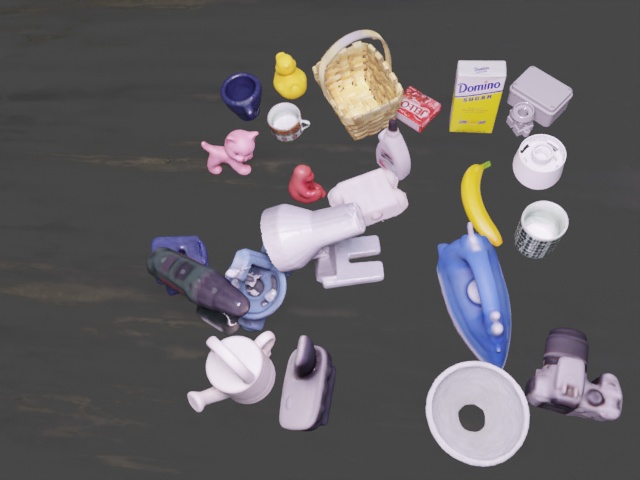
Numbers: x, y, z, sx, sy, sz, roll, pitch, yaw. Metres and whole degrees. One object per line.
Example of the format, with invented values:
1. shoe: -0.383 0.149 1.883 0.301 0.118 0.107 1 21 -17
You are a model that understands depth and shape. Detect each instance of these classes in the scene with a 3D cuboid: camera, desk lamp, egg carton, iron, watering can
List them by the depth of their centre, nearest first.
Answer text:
1. camera: 0.430 0.222 0.962 0.143 0.101 0.137 11 67 12
2. watering can: -0.148 0.224 0.984 0.100 0.194 0.173 19 69 16
3. iron: 0.289 0.098 1.014 0.118 0.141 0.258 -12 64 2
4. desk lamp: 0.010 0.004 1.054 0.203 0.214 0.118 -8 65 4
5. egg carton: 0.097 -0.080 1.161 0.150 0.069 0.107 -21 65 -2

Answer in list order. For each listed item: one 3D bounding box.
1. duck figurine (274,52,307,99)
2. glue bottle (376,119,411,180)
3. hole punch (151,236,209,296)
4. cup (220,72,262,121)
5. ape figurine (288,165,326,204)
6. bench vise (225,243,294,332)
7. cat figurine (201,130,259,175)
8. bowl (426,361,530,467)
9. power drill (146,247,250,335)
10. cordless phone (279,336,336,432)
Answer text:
1. duck figurine: -0.074 -0.384 1.313 0.077 0.086 0.104 -22 65 -3
2. glue bottle: 0.145 -0.189 1.147 0.078 0.173 0.037 39 76 22
3. hole punch: -0.276 0.042 1.141 0.101 0.091 0.108 -16 64 0
4. cup: -0.163 -0.302 1.283 0.091 0.095 0.117 -23 65 -3
5. ape figurine: -0.032 -0.122 1.184 0.076 0.092 0.078 -9 65 3
6. bench vise: -0.120 0.044 1.049 0.121 0.220 0.207 1 66 8
7. cat figurine: -0.190 -0.196 1.225 0.127 0.118 0.067 1 66 8
8. bowl: 0.261 0.294 0.965 0.167 0.075 0.167 -3 65 6
9. power drill: -0.200 0.099 1.040 0.229 0.209 0.076 27 72 18
10. cordless phone: -0.031 0.241 0.966 0.094 0.185 0.147 2 66 9
